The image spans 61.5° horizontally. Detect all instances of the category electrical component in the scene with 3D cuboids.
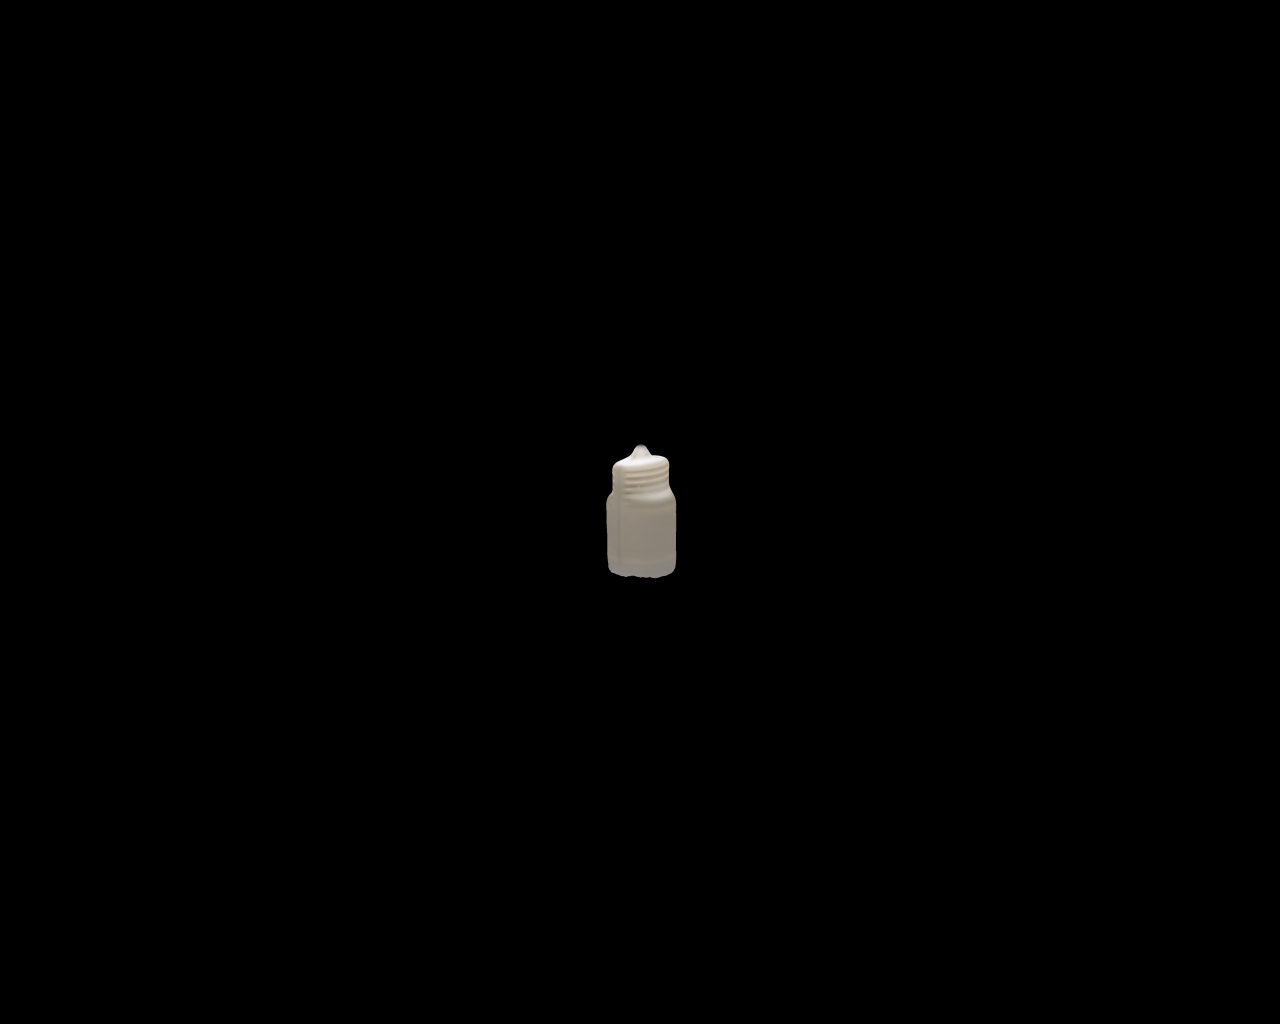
[{"bbox_3d":[0.001,-0.003,0.650,0.043,0.080,0.043,0,14,0],"label":"electrical component"}]
